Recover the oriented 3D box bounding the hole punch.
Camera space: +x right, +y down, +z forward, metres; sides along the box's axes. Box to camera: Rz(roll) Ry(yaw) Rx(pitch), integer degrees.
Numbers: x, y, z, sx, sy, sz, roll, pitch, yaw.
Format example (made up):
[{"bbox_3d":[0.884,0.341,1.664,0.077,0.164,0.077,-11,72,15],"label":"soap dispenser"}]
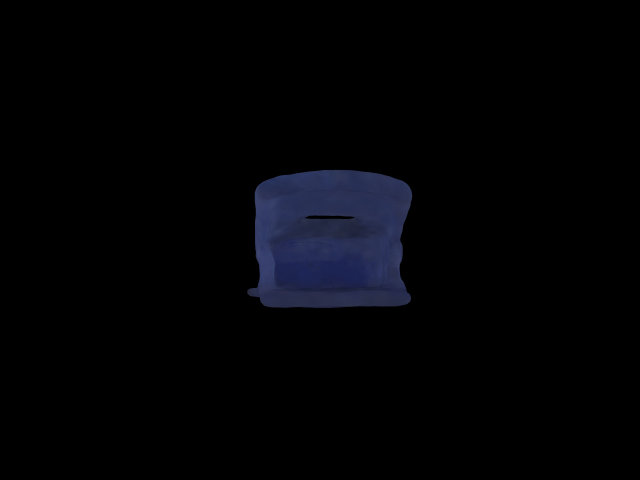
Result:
[{"bbox_3d":[0.004,0.001,0.400,0.109,0.091,0.101,0,0,-7],"label":"hole punch"}]
